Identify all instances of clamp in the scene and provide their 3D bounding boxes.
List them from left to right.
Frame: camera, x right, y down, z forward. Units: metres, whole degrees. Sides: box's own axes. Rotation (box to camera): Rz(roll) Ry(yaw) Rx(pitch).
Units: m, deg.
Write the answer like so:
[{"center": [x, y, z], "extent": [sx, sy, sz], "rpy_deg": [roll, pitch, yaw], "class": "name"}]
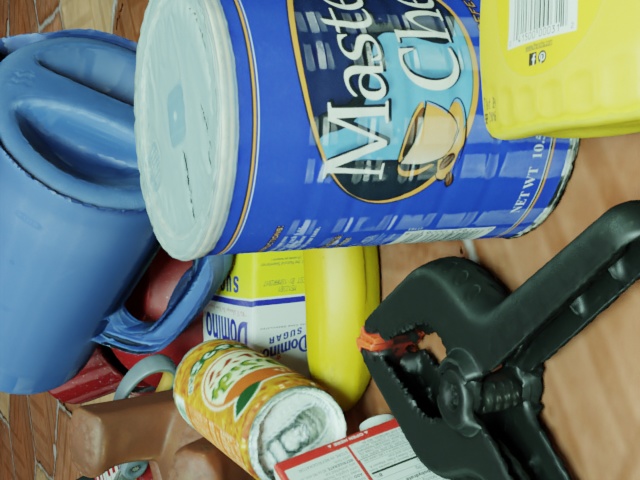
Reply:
[{"center": [0.070, 0.068, 0.415], "extent": [0.210, 0.036, 0.164], "rpy_deg": [-178, 84, -68], "class": "clamp"}]

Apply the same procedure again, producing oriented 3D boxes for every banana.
[{"center": [0.004, 0.005, 0.553], "extent": [0.070, 0.037, 0.198], "rpy_deg": [-176, 83, -65], "class": "banana"}]

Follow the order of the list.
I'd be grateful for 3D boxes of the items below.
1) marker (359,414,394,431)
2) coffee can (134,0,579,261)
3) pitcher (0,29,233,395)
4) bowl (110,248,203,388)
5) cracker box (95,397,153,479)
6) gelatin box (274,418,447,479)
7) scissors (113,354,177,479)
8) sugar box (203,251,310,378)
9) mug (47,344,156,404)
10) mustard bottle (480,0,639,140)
[{"center": [0.044, 0.142, 0.505], "extent": [0.020, 0.020, 0.121], "rpy_deg": [121, 138, -52], "class": "marker"}, {"center": [0.011, -0.047, 0.404], "extent": [0.103, 0.140, 0.103], "rpy_deg": [177, 90, -66], "class": "coffee can"}, {"center": [-0.157, 0.004, 0.667], "extent": [0.243, 0.144, 0.149], "rpy_deg": [125, 143, -46], "class": "pitcher"}, {"center": [-0.116, 0.036, 0.765], "extent": [0.162, 0.055, 0.162], "rpy_deg": [-18, 69, 54], "class": "bowl"}, {"center": [-0.127, 0.240, 0.837], "extent": [0.164, 0.072, 0.214], "rpy_deg": [139, 125, -60], "class": "cracker box"}, {"center": [0.030, 0.121, 0.464], "extent": [0.089, 0.073, 0.030], "rpy_deg": [-131, 28, -53], "class": "gelatin box"}, {"center": [-0.110, 0.144, 0.737], "extent": [0.016, 0.096, 0.202], "rpy_deg": [57, 146, 35], "class": "scissors"}, {"center": [-0.039, 0.000, 0.641], "extent": [0.093, 0.048, 0.176], "rpy_deg": [-152, 62, -62], "class": "sugar box"}, {"center": [-0.177, 0.094, 0.892], "extent": [0.082, 0.117, 0.093], "rpy_deg": [-23, 42, 29], "class": "mug"}, {"center": [0.085, -0.129, 0.327], "extent": [0.096, 0.058, 0.191], "rpy_deg": [179, 87, -65], "class": "mustard bottle"}]
